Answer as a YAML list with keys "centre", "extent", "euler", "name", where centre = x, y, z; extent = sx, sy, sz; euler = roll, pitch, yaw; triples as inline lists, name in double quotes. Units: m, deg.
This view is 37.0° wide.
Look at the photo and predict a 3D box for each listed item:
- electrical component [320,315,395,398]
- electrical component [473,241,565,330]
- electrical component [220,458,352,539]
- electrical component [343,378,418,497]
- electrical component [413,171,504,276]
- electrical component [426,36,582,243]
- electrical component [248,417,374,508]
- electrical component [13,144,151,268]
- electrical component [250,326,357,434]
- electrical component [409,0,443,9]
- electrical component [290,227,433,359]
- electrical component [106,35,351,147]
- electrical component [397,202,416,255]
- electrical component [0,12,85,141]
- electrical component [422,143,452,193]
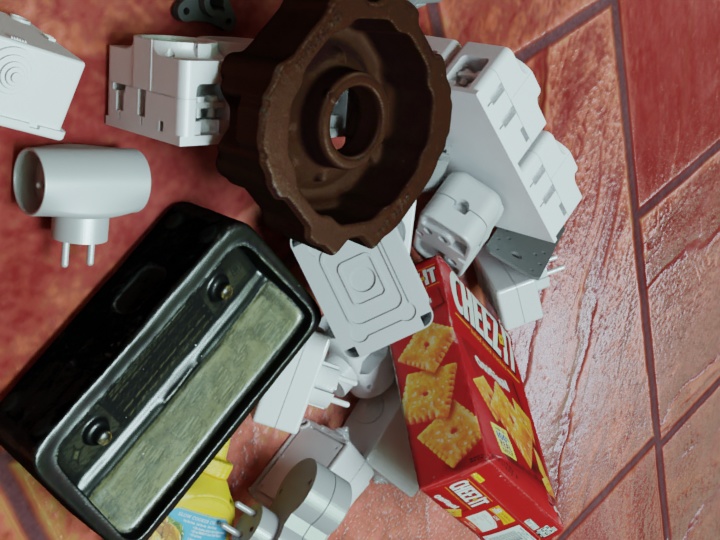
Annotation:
- centre: [-0.014, 0.081, 0.920]
  extent: [0.079, 0.043, 0.077]
  euler: [-45, 132, -24]
  name: "electrical component"
- centre: [0.155, 0.005, 1.015]
  extent: [0.076, 0.083, 0.047]
  euler: [-20, 124, -2]
  name: "electrical component"
- centre: [-0.073, 0.205, 0.829]
  extent: [0.074, 0.052, 0.138]
  euler: [37, 81, -22]
  name: "electrical component"
- centre: [0.033, 0.147, 0.988]
  extent: [0.099, 0.048, 0.099]
  euler: [-58, 136, -13]
  name: "electrical component"
- centre: [0.087, -0.043, 0.944]
  extent: [0.059, 0.054, 0.095]
  euler: [-53, 170, -17]
  name: "electrical component"
- centre: [0.111, -0.115, 0.929]
  extent: [0.060, 0.105, 0.186]
  euler: [-53, 135, -17]
  name: "electrical component"
- centre: [-0.035, 0.177, 0.921]
  extent: [0.096, 0.062, 0.061]
  euler: [-52, 134, -19]
  name: "electrical component"
- centre: [-0.183, -0.041, 0.704]
  extent: [0.077, 0.044, 0.079]
  euler: [-5, 108, -44]
  name: "electrical component"
- centre: [-0.040, 0.089, 0.869]
  extent: [0.076, 0.047, 0.083]
  euler: [20, 92, -12]
  name: "electrical component"
- centre: [0.036, -0.240, 0.827]
  extent: [0.051, 0.080, 0.080]
  euler: [-19, 117, -45]
  name: "electrical component"
- centre: [0.000, 0.000, 0.821]
  extent: [0.078, 0.057, 0.113]
  euler: [-25, 105, 3]
  name: "electrical component"
- centre: [-0.085, -0.126, 0.738]
  extent: [0.150, 0.089, 0.061]
  euler: [-10, 112, -43]
  name: "electrical component"
- centre: [0.005, -0.033, 0.883]
  extent: [0.079, 0.063, 0.121]
  euler: [-8, 110, -44]
  name: "electrical component"
- centre: [-0.215, -0.120, 0.605]
  extent: [0.100, 0.100, 0.048]
  euler: [11, 109, -46]
  name: "electrical component"
- centre: [0.057, -0.093, 0.917]
  extent: [0.040, 0.040, 0.046]
  euler: [-46, 172, -23]
  name: "electrical component"
